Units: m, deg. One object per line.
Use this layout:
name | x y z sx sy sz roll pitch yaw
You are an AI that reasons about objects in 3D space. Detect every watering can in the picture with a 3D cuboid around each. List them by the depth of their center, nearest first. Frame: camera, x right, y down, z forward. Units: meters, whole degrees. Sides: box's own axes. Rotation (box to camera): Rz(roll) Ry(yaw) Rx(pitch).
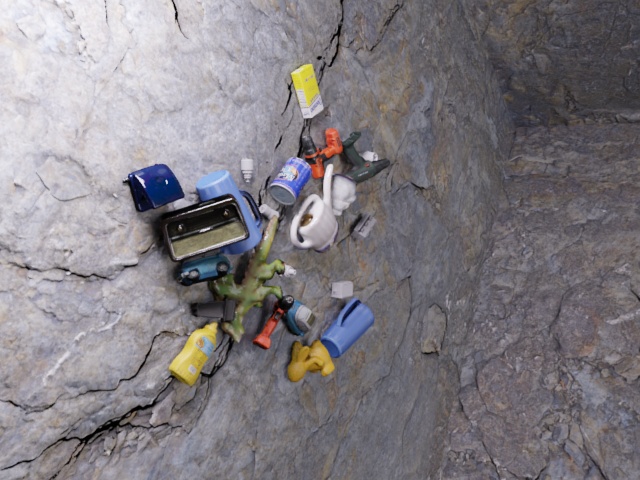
watering can | 0.006 -0.098 1.956 0.353 0.104 0.220 -60 138 -22

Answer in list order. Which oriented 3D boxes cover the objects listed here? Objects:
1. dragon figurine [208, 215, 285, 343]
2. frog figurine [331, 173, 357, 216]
dragon figurine | -0.242 0.119 1.656 0.243 0.122 0.410 2 90 -46
frog figurine | 0.074 -0.179 2.049 0.137 0.122 0.160 23 82 -19
